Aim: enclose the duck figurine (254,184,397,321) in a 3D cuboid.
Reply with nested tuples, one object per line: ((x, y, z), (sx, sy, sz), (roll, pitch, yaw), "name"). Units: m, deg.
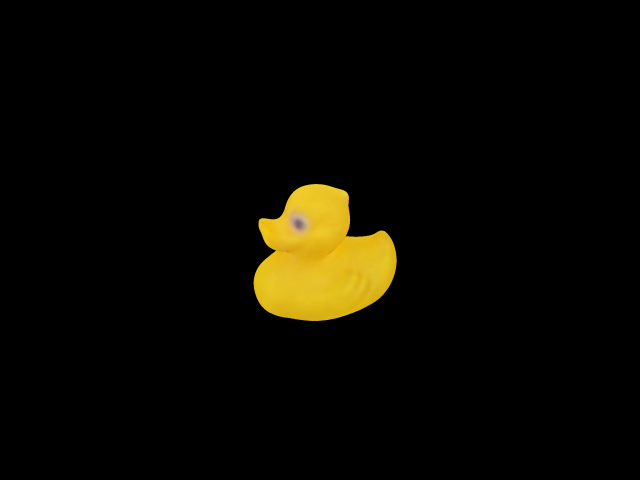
((0.004, 0.001, 0.400), (0.105, 0.086, 0.077), (-8, 35, -11), "duck figurine")
